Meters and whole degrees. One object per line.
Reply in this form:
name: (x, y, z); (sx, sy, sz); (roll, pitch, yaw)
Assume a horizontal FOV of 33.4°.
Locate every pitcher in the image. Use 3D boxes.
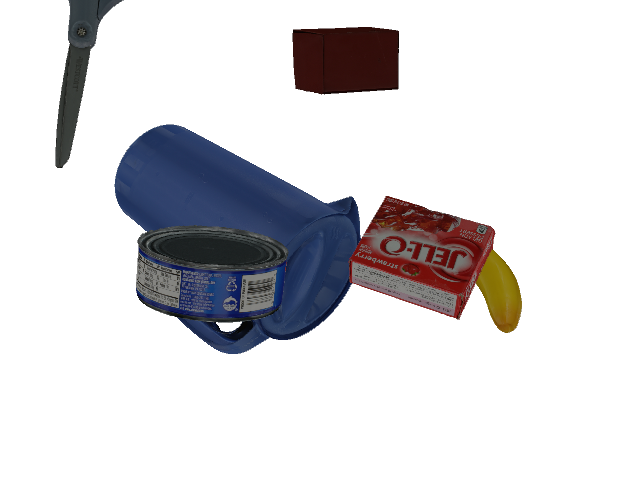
pitcher: (-0.094, -0.010, 1.028); (0.243, 0.145, 0.148); (33, 35, 33)

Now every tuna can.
tuna can: (-0.062, 0.018, 0.611); (0.086, 0.034, 0.086); (6, 14, -2)

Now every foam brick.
foam brick: (0.022, -0.154, 0.913); (0.078, 0.051, 0.053); (-8, 17, -28)

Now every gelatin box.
gelatin box: (0.075, 0.011, 0.788); (0.089, 0.030, 0.073); (18, 50, 17)

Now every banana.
banana: (0.157, 0.032, 1.107); (0.069, 0.037, 0.198); (-35, 39, -13)

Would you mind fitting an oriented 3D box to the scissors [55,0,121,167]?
scissors: (-0.147, -0.152, 0.743); (0.096, 0.202, 0.016); (-8, -12, -9)
